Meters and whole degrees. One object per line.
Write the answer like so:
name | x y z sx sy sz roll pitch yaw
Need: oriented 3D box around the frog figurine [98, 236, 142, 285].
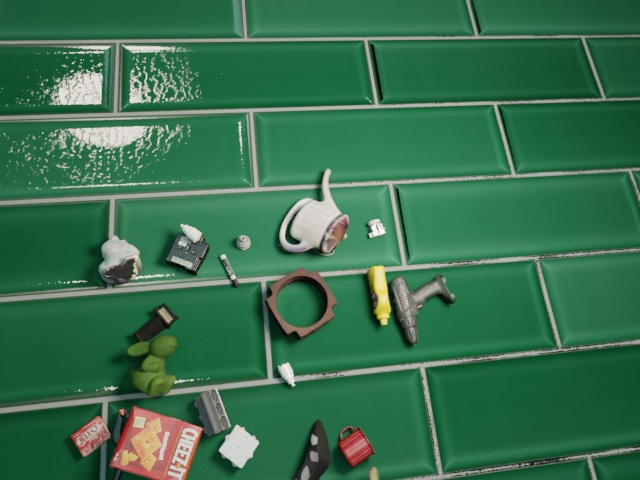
frog figurine | -0.661 0.066 1.682 0.138 0.120 0.161 -46 45 -11

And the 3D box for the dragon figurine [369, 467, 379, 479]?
dragon figurine | 0.081 0.878 1.452 0.243 0.120 0.417 -7 69 -1

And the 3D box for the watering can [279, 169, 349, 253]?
watering can | 0.005 -0.090 1.789 0.226 0.102 0.352 26 70 27
